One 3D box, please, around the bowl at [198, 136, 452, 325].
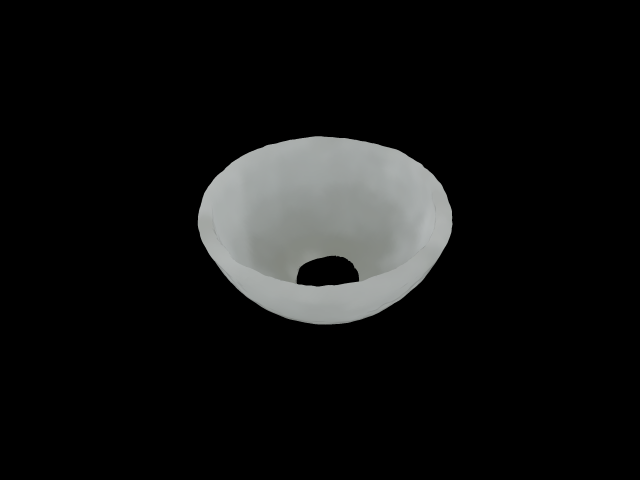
[{"bbox_3d":[0.004,0.001,0.400,0.167,0.075,0.167,0,43,0],"label":"bowl"}]
